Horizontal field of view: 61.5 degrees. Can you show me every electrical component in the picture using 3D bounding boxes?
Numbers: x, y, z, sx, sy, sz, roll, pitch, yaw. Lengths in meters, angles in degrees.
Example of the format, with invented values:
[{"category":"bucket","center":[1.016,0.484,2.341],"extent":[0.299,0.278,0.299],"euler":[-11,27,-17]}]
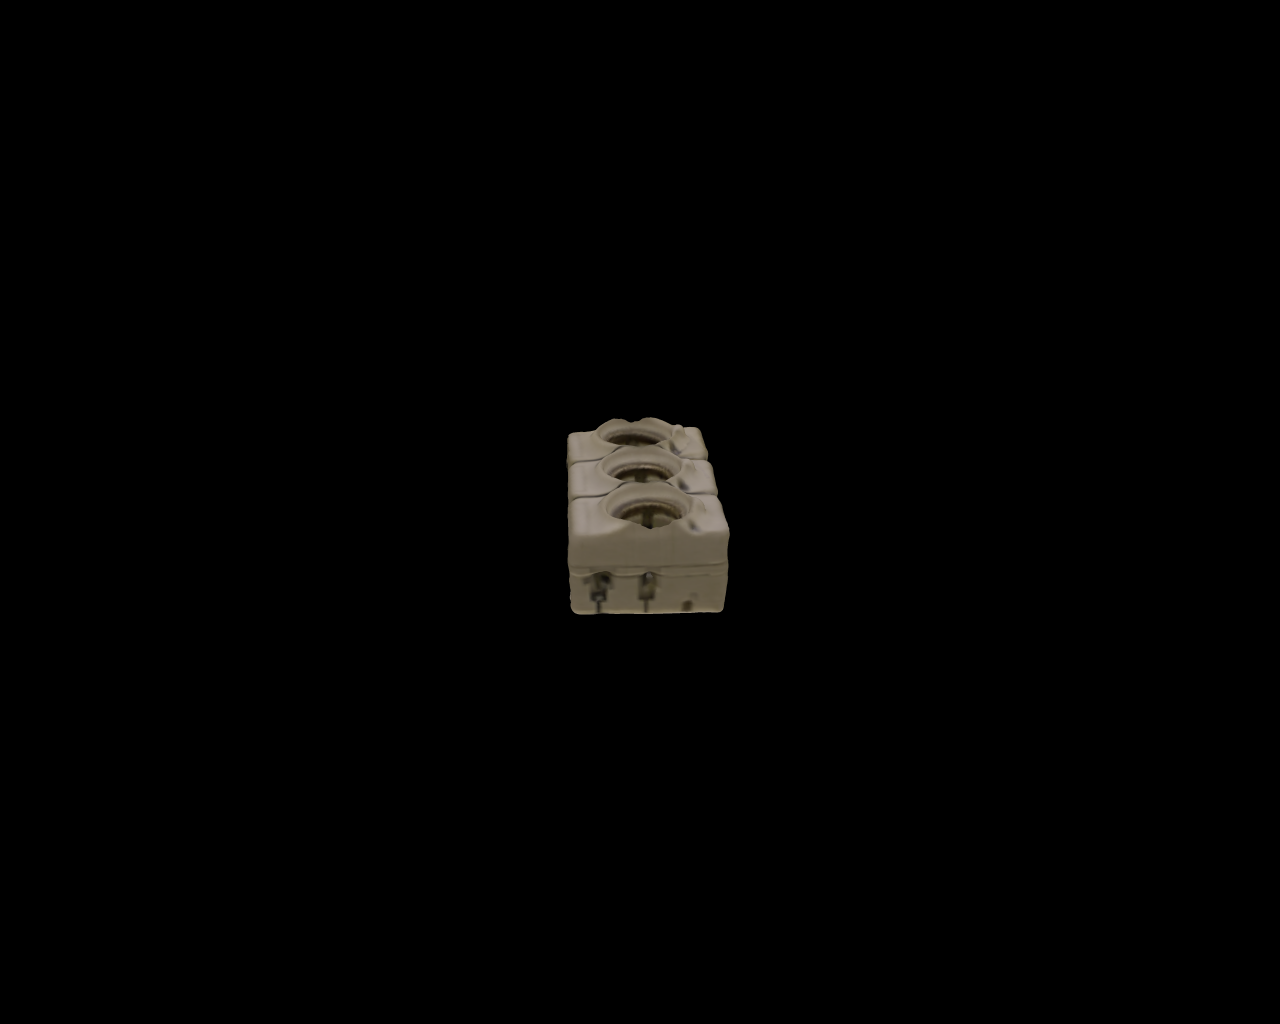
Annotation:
[{"category":"electrical component","center":[0.001,-0.003,0.650],"extent":[0.089,0.061,0.150],"euler":[-2,27,-3]}]
